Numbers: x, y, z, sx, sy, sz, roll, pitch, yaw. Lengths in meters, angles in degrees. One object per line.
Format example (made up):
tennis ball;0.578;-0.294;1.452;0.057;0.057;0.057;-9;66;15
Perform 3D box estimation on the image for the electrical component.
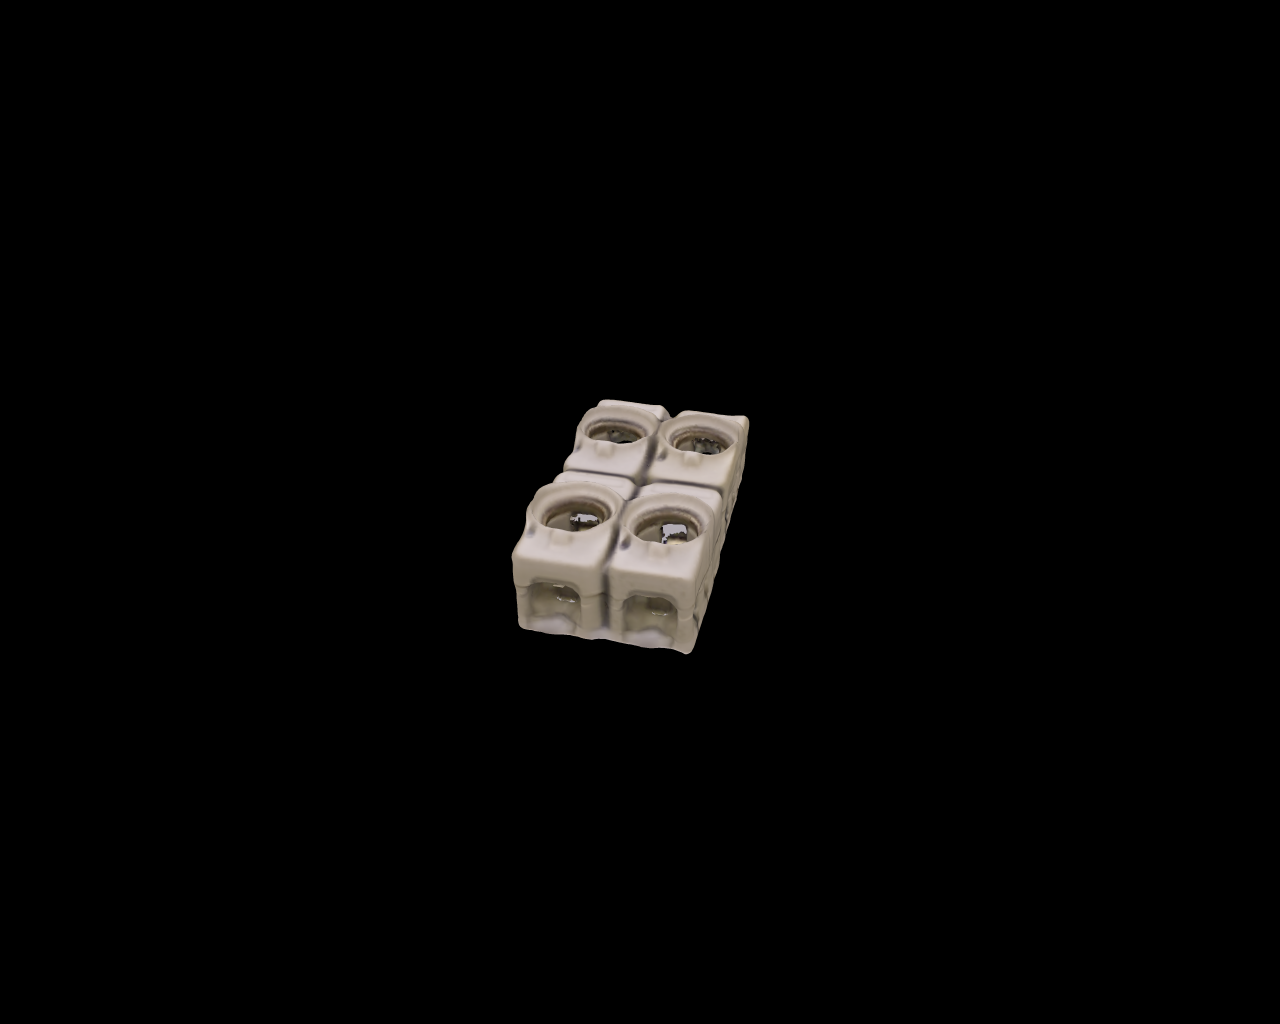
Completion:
electrical component;0.001;-0.003;0.650;0.105;0.060;0.186;8;36;11
